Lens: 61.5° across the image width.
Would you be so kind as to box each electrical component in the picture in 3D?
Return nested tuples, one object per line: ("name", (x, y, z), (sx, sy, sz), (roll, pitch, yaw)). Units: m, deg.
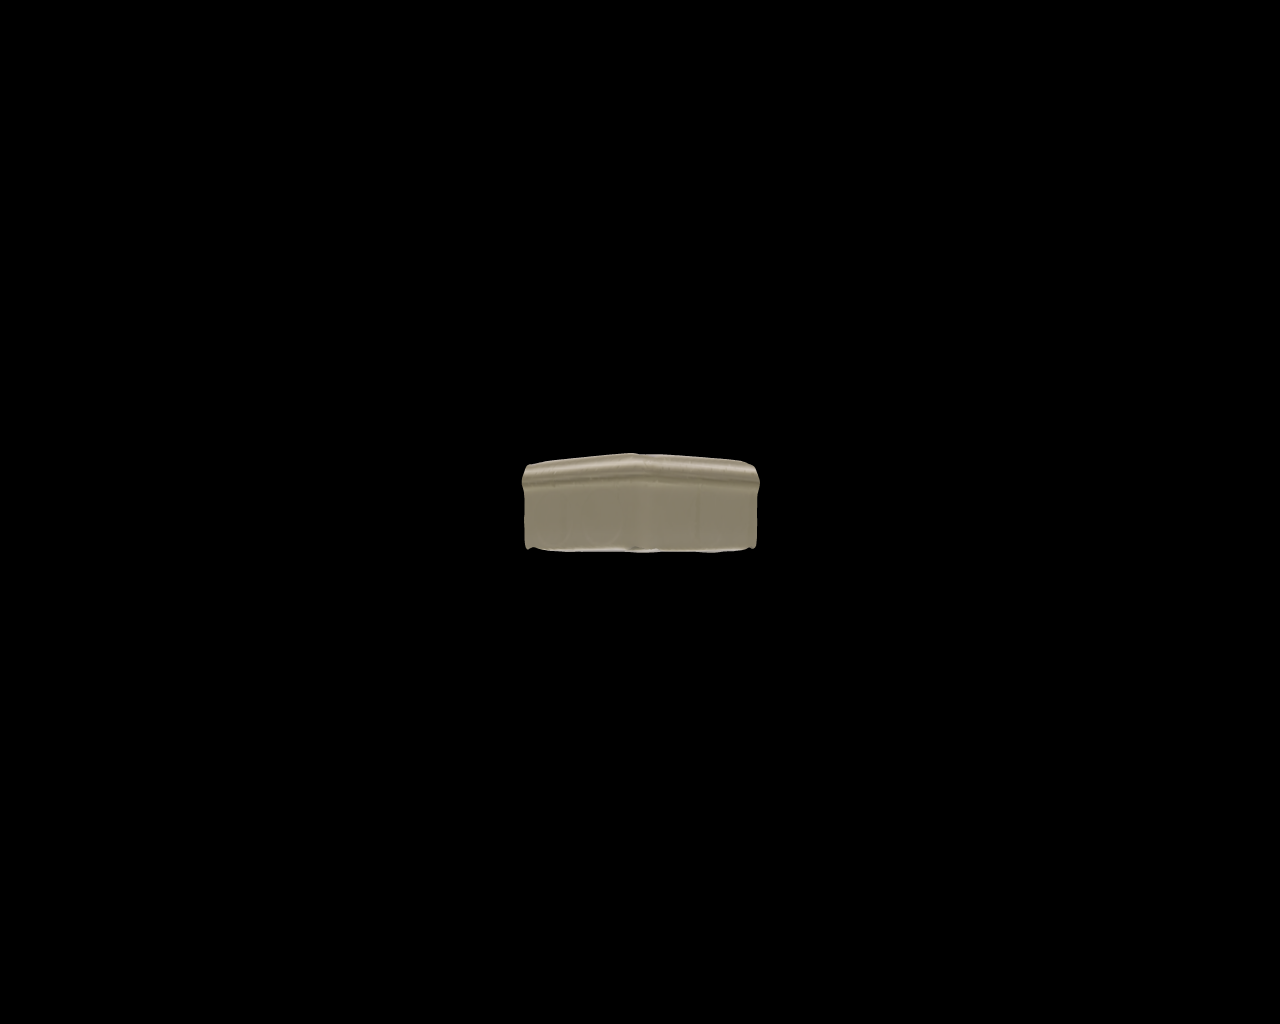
("electrical component", (0.001, -0.003, 0.650), (0.108, 0.056, 0.109), (-2, -3, 43))
